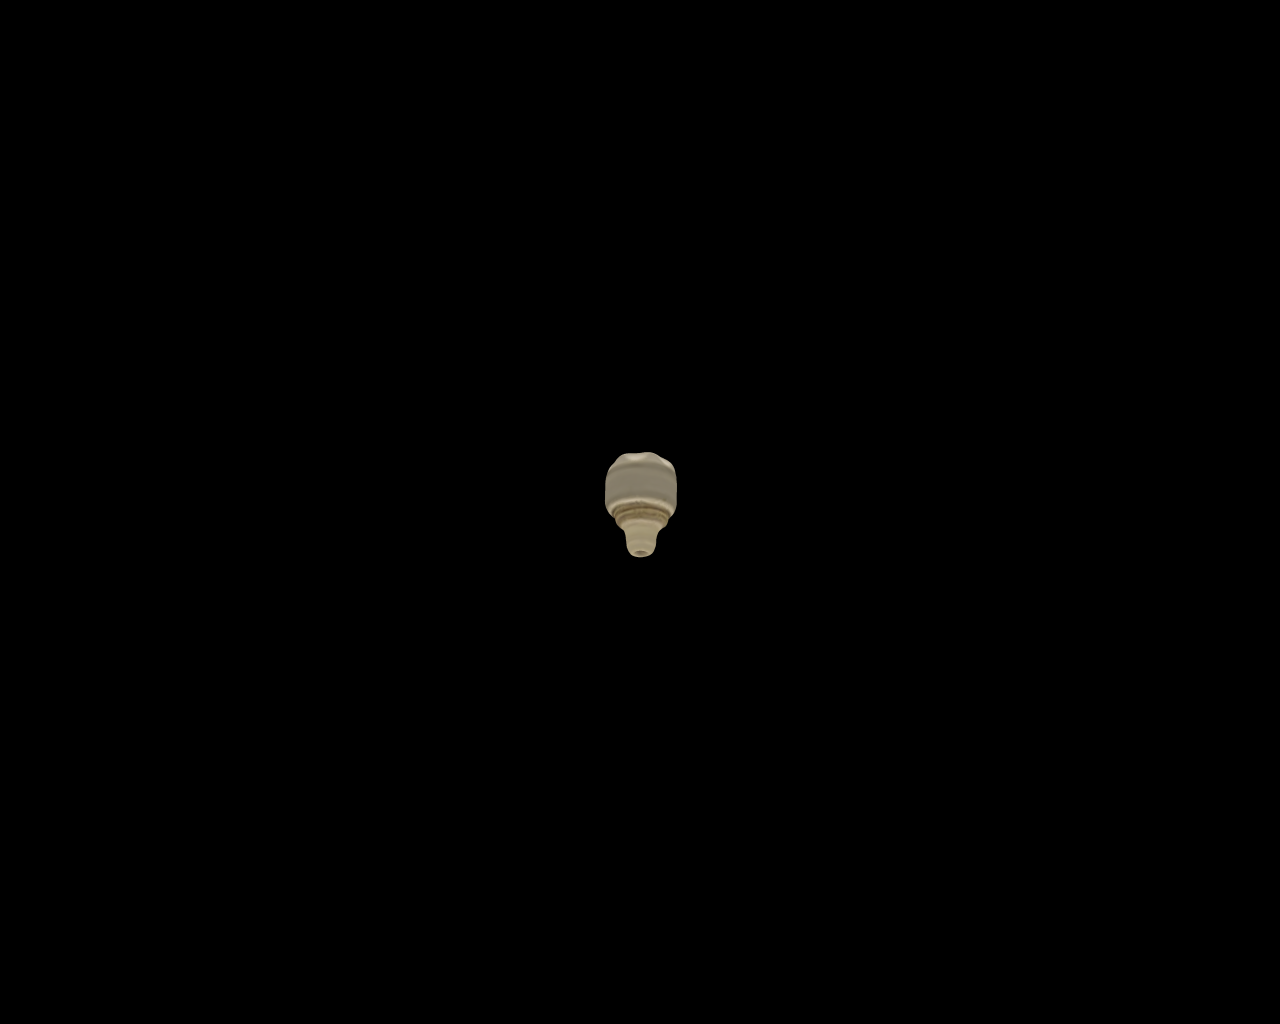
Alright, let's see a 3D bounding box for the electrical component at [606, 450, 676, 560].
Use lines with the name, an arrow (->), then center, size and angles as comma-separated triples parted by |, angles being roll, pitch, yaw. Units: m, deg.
electrical component -> 0.001, -0.003, 0.650 | 0.043, 0.062, 0.043 | 0, -23, 0
